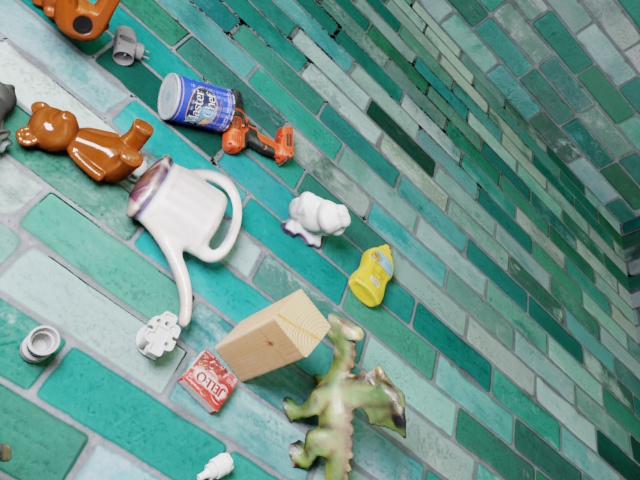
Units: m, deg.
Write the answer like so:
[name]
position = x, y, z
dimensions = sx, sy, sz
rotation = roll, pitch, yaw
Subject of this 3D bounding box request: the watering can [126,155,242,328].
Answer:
[watering can]
position = -0.268, -0.024, 0.990
dimensions = 0.222, 0.102, 0.356
rotation = 34, 46, -21

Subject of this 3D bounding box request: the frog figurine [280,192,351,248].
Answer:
[frog figurine]
position = 0.004, -0.061, 1.218
dimensions = 0.136, 0.157, 0.125
rotation = 45, 43, -13

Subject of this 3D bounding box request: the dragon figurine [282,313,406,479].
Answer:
[dragon figurine]
position = 0.059, 0.344, 0.967
dimensions = 0.122, 0.239, 0.417
rotation = 11, 57, -44
